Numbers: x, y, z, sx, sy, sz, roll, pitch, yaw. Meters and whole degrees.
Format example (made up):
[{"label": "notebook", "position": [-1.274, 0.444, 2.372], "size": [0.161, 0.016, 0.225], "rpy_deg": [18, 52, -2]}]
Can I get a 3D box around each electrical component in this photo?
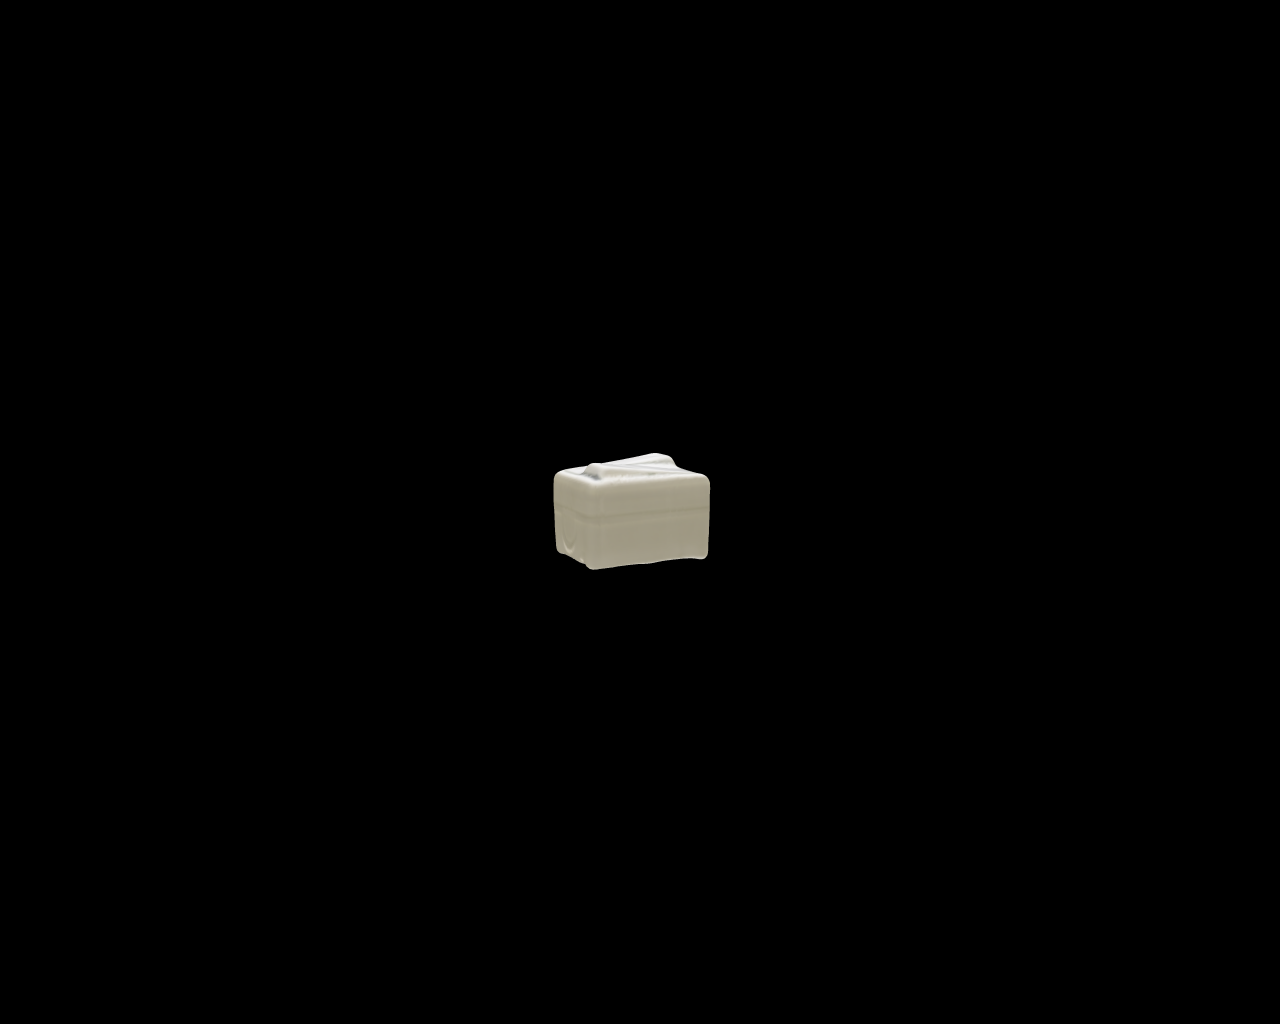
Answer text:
[{"label": "electrical component", "position": [0.001, -0.003, 0.650], "size": [0.096, 0.061, 0.062], "rpy_deg": [-5, 12, -24]}]
